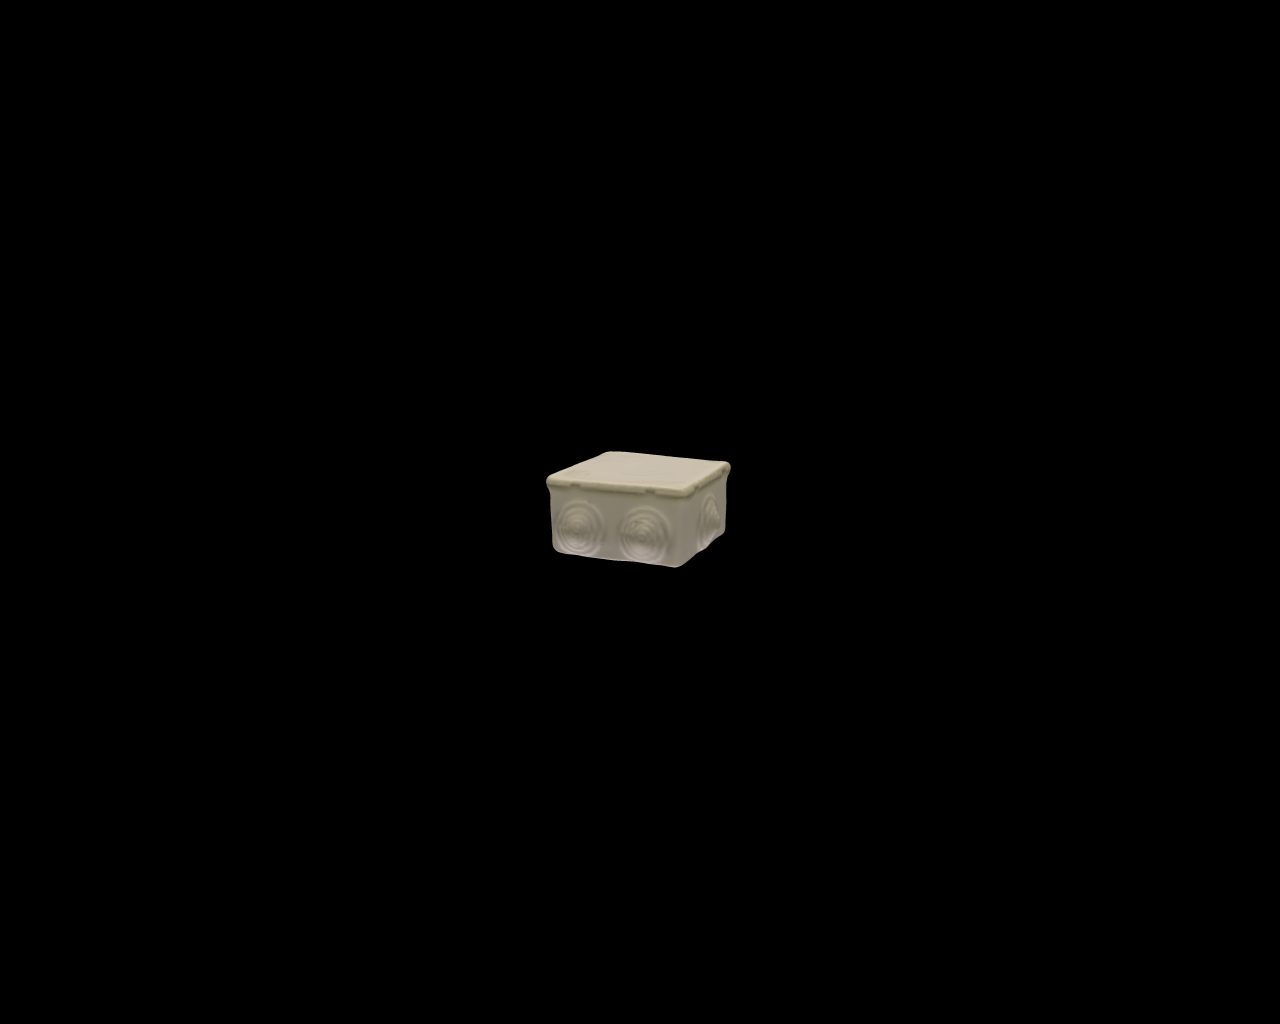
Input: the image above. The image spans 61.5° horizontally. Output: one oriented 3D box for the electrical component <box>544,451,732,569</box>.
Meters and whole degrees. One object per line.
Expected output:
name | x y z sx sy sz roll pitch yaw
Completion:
electrical component | 0.001 -0.003 0.650 0.100 0.048 0.100 6 16 22
